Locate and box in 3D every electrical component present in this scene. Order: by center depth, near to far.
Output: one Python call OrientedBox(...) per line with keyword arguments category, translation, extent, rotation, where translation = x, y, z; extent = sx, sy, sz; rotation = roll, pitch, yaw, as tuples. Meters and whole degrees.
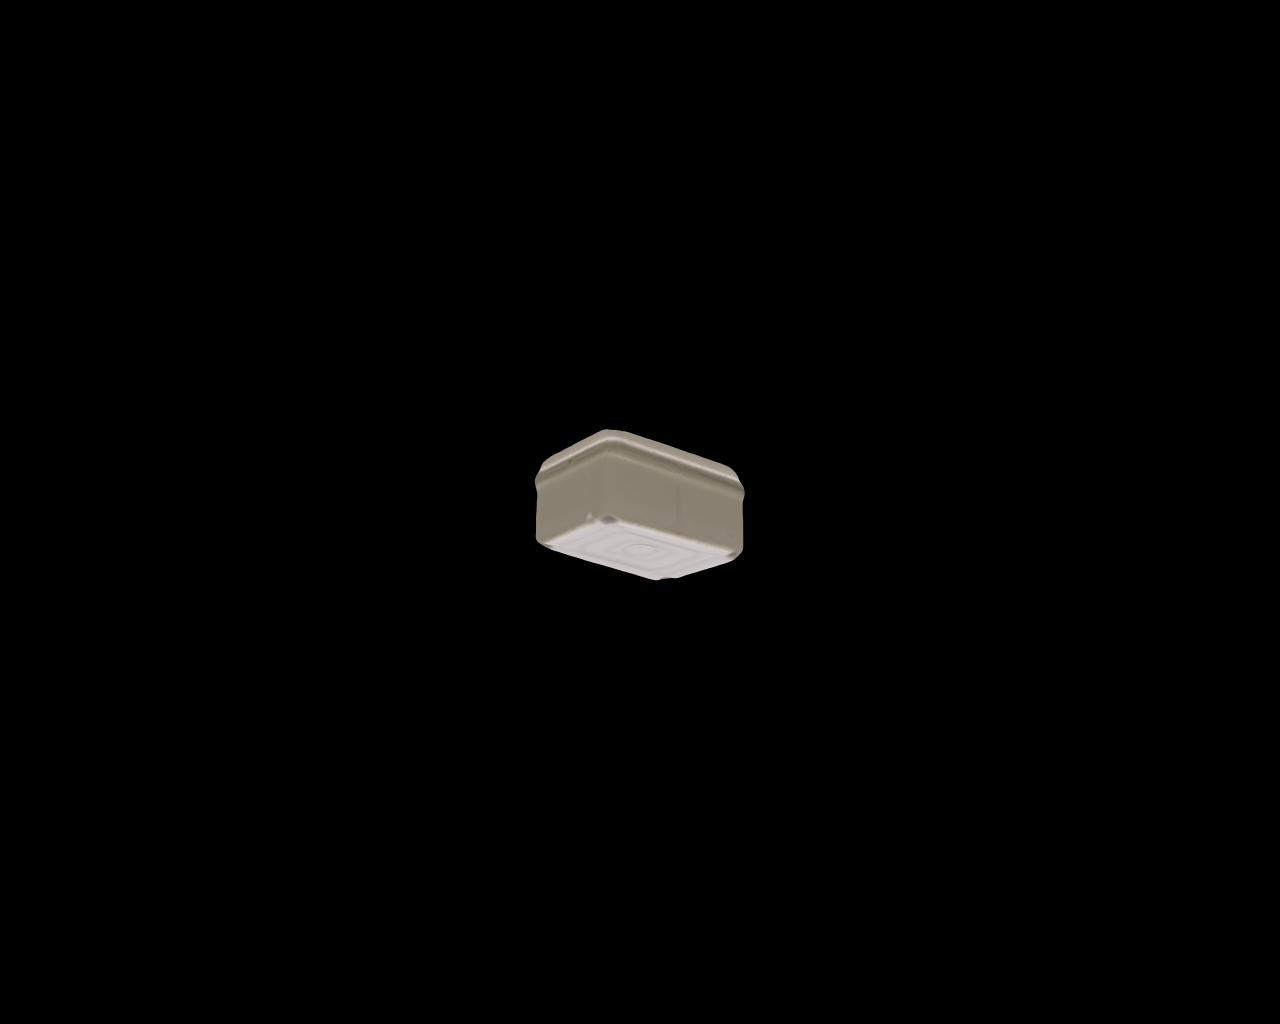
OrientedBox(category="electrical component", translation=(0.001, -0.003, 0.650), extent=(0.113, 0.057, 0.078), rotation=(17, -27, -38))
